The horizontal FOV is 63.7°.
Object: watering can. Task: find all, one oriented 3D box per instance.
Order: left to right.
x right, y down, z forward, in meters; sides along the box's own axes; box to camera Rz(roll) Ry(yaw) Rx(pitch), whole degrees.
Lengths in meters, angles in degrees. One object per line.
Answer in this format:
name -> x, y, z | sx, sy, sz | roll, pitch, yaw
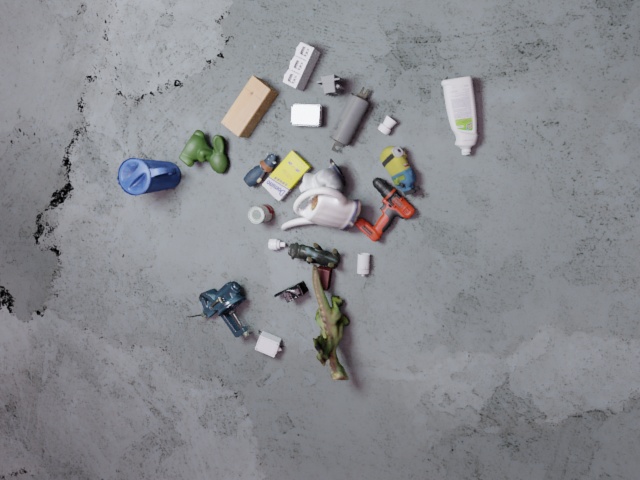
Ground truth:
watering can -> 0.006, -0.091, 1.816 | 0.224, 0.106, 0.342 | 16, 152, -18

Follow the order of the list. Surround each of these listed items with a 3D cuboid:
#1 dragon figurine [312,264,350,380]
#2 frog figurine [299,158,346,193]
dragon figurine -> 0.021, 0.312, 1.787 | 0.122, 0.247, 0.404 | -16, 112, 14
frog figurine -> 0.005, -0.199, 1.808 | 0.159, 0.138, 0.122 | -34, 93, 9
